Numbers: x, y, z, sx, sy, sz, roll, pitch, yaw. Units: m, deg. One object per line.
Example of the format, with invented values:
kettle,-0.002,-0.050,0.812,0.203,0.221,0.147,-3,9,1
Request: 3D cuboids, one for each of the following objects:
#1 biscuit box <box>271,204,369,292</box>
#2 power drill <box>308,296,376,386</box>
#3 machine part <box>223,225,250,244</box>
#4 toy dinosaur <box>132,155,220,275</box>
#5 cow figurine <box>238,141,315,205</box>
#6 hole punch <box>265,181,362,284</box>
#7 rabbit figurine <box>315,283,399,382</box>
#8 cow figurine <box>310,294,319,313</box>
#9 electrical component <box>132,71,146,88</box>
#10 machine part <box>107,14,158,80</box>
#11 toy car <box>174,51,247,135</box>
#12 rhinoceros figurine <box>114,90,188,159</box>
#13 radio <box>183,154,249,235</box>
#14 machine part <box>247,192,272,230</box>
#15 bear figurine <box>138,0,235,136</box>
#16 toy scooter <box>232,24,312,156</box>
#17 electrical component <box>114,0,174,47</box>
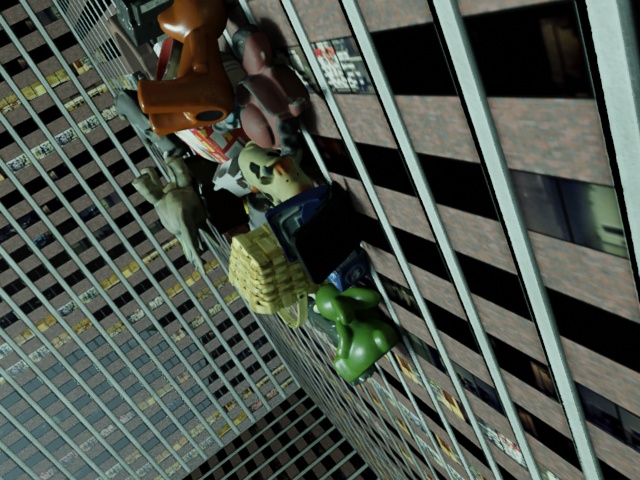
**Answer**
biscuit box,-0.002,-0.003,0.918,0.203,0.063,0.059,45,163,35
power drill,0.043,0.235,1.291,0.232,0.086,0.207,15,130,64
machine part,-0.199,-0.011,1.334,0.179,0.056,0.179,47,171,9
toy dinosaur,-0.273,-0.059,1.064,0.198,0.105,0.472,63,176,-20
cow figurine,-0.070,-0.108,0.873,0.195,0.085,0.127,41,166,46
hole punch,-0.008,-0.016,0.798,0.092,0.116,0.142,28,152,46
rabbit figurine,0.051,0.147,0.965,0.170,0.121,0.159,48,157,15
cow figurine,-0.031,0.076,1.171,0.168,0.068,0.098,37,151,42
electrical component,-0.364,-0.318,1.115,0.063,0.021,0.094,50,165,19
machine part,-0.360,-0.386,1.165,0.201,0.087,0.200,52,165,19
toy car,-0.160,-0.238,0.835,0.162,0.109,0.102,35,138,33
rhinoceros figurine,-0.372,-0.256,1.197,0.190,0.073,0.112,47,161,-8
radio,-0.229,-0.106,1.159,0.230,0.073,0.131,41,151,60
machine part,-0.109,-0.060,1.103,0.079,0.079,0.243,52,164,11
bear figurine,-0.179,-0.253,0.713,0.120,0.132,0.195,140,118,-80
toy scooter,-0.057,-0.174,0.697,0.135,0.075,0.183,48,160,30
electrical component,-0.252,-0.360,0.823,0.058,0.115,0.134,57,164,2
